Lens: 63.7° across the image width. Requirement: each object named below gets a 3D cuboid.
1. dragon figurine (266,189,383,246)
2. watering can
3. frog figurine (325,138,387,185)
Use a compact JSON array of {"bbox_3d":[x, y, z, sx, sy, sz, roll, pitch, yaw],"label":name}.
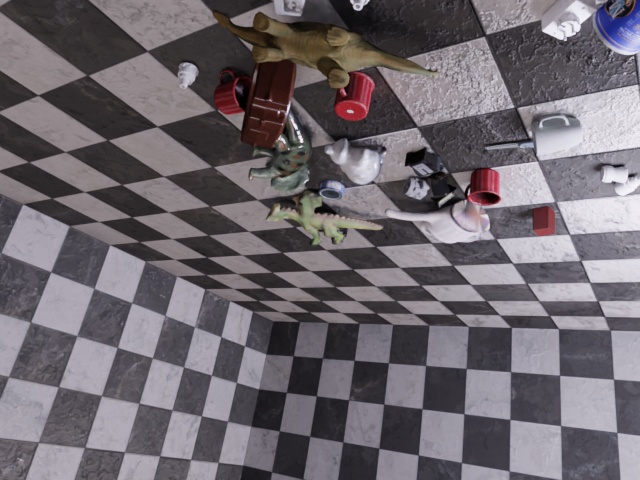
[{"bbox_3d":[0.006,-0.094,1.863,0.409,0.125,0.238,-6,145,16],"label":"dragon figurine"},{"bbox_3d":[0.409,-0.064,1.721,0.346,0.106,0.221,18,156,-21],"label":"watering can"},{"bbox_3d":[0.091,-0.224,1.459,0.159,0.123,0.137,7,180,-24],"label":"frog figurine"}]
